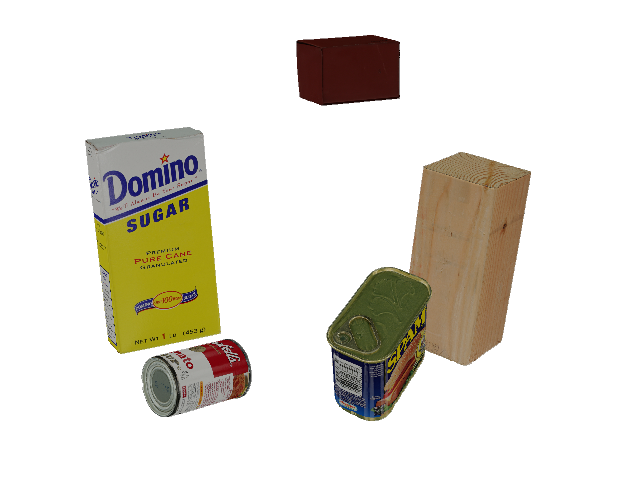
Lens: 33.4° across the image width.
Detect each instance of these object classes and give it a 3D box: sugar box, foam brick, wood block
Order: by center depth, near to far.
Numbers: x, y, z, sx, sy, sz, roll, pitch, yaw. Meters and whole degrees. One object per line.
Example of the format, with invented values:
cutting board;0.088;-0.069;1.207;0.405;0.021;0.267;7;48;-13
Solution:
sugar box;-0.138;-0.001;0.892;0.093;0.176;0.048;-11;18;-23
foam brick;0.024;-0.149;0.933;0.078;0.051;0.053;-8;20;-23
wood block;0.159;0.019;1.177;0.090;0.206;0.090;20;25;31

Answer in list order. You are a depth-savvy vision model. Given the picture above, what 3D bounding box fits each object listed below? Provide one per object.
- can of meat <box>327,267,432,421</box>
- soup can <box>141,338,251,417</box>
can of meat;0.050;0.088;0.891;0.057;0.084;0.102;21;49;23
soup can;-0.136;0.150;1.166;0.102;0.068;0.069;-9;6;-43
